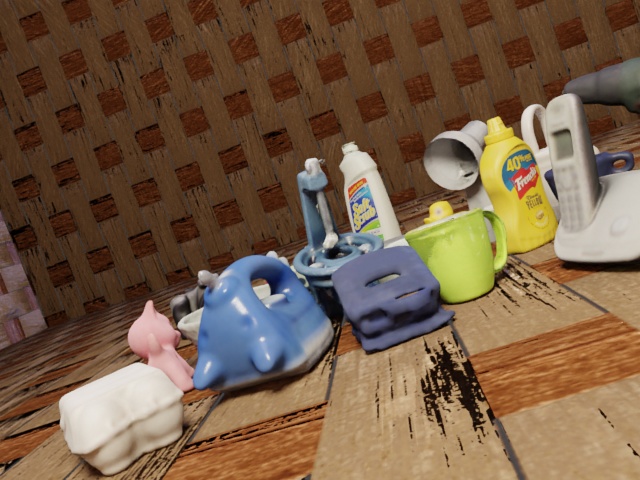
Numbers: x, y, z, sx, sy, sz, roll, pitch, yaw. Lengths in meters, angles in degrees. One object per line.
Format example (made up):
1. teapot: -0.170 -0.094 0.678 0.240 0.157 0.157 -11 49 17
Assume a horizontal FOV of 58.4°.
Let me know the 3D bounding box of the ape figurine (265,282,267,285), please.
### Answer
1. ape figurine: -0.070 0.084 0.981 0.077 0.092 0.076 -19 4 5

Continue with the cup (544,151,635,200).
1. cup: 0.388 -0.070 0.806 0.117 0.095 0.092 -16 6 40

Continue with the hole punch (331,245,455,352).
1. hole punch: 0.076 0.059 0.625 0.108 0.091 0.101 -20 4 -4

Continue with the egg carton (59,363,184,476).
1. egg carton: -0.199 0.173 0.569 0.107 0.069 0.150 -22 5 -31

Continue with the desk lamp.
1. desk lamp: 0.332 -0.145 1.228 0.117 0.213 0.204 -15 6 45

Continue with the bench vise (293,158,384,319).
1. bench vise: -0.002 0.007 0.776 0.122 0.220 0.206 -23 5 -34

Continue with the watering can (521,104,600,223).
1. watering can: 0.372 -0.128 0.957 0.172 0.194 0.101 -18 5 27

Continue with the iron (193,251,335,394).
1. iron: -0.061 0.077 0.677 0.118 0.141 0.259 -18 4 19

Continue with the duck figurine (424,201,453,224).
1. duck figurine: 0.240 -0.033 1.085 0.105 0.086 0.077 -22 5 -27

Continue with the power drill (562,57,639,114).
1. power drill: 0.492 -0.170 0.831 0.228 0.208 0.076 -16 6 41

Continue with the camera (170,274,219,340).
1. camera: -0.215 0.123 1.099 0.143 0.101 0.136 -21 4 -12

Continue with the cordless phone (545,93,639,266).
1. cordless phone: 0.293 -0.067 0.591 0.094 0.185 0.147 -21 4 -16

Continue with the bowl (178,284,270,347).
1. bowl: -0.109 0.120 0.812 0.167 0.075 0.167 -20 4 2

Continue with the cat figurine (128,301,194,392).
1. cat figurine: -0.212 0.139 0.745 0.067 0.118 0.127 -21 4 -15
